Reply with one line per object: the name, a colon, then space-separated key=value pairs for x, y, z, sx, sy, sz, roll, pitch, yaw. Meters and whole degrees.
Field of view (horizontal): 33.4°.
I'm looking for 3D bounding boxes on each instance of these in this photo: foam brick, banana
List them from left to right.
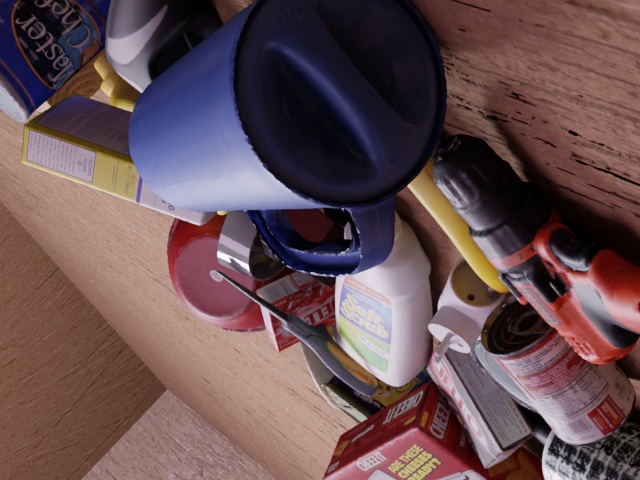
foam brick: x=-0.006 y=0.001 z=0.956 sx=0.051 sy=0.053 sz=0.078 roll=36 pitch=-178 yaw=26
banana: x=0.082 y=-0.035 z=0.722 sx=0.197 sy=0.037 sz=0.070 roll=49 pitch=-179 yaw=-13

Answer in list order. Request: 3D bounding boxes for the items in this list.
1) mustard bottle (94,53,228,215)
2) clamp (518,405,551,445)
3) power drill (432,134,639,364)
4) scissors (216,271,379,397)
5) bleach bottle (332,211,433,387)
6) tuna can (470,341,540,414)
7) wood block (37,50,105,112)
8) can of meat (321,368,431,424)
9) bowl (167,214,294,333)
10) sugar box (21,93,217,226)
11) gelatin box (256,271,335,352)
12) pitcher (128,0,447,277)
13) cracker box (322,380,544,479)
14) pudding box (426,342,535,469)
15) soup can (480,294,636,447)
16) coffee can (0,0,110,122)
mustard bottle: x=-0.144 y=-0.109 z=1.034 sx=0.191 sy=0.058 sz=0.096 roll=43 pitch=171 yaw=0
clamp: x=0.259 y=0.214 z=0.915 sx=0.164 sy=0.036 sz=0.210 roll=50 pitch=164 yaw=-16
power drill: x=0.160 y=0.009 z=0.599 sx=0.184 sy=0.057 sz=0.188 roll=45 pitch=168 yaw=-19
scissors: x=-0.020 y=0.080 z=1.044 sx=0.201 sy=0.016 sz=0.096 roll=41 pitch=-167 yaw=-11
bleach bottle: x=0.052 y=0.040 z=0.936 sx=0.103 sy=0.068 sz=0.251 roll=40 pitch=161 yaw=24
tuna can: x=0.165 y=0.101 z=0.861 sx=0.086 sy=0.033 sz=0.086 roll=40 pitch=164 yaw=14
wood block: x=-0.305 y=-0.202 z=1.134 sx=0.206 sy=0.090 sz=0.090 roll=23 pitch=154 yaw=53
can of meat: x=0.067 y=0.163 z=1.167 sx=0.102 sy=0.084 sz=0.057 roll=33 pitch=162 yaw=32
bowl: x=-0.098 y=0.030 z=1.103 sx=0.162 sy=0.162 sz=0.055 roll=43 pitch=-154 yaw=3
sugar box: x=-0.163 y=-0.073 z=0.946 sx=0.176 sy=0.093 sz=0.048 roll=22 pitch=121 yaw=8
gelatin box: x=-0.015 y=0.065 z=1.084 sx=0.030 sy=0.089 sz=0.073 roll=52 pitch=160 yaw=42
pitcher: x=-0.035 y=-0.068 z=0.680 sx=0.144 sy=0.149 sz=0.243 roll=29 pitch=165 yaw=-22
cracker box: x=0.136 y=0.250 z=1.077 sx=0.213 sy=0.072 sz=0.164 roll=38 pitch=135 yaw=-12
pudding box: x=0.142 y=0.144 z=0.965 sx=0.113 sy=0.039 sz=0.090 roll=58 pitch=169 yaw=17
soup can: x=0.170 y=0.089 z=0.757 sx=0.102 sy=0.068 sz=0.069 roll=49 pitch=163 yaw=-22
coffee can: x=-0.242 y=-0.186 z=0.926 sx=0.103 sy=0.140 sz=0.103 roll=40 pitch=164 yaw=14
